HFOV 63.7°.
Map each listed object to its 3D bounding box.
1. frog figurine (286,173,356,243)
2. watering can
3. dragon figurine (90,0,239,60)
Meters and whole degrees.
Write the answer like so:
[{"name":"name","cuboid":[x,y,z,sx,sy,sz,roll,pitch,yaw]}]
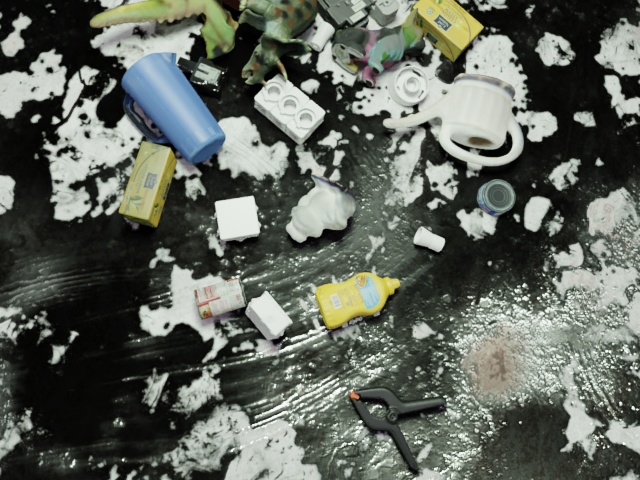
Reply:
[{"name":"frog figurine","cuboid":[0.004,-0.059,1.176,0.138,0.159,0.122,29,5,28]},{"name":"watering can","cuboid":[0.343,-0.310,1.264,0.347,0.227,0.103,18,-14,-3]},{"name":"dragon figurine","cuboid":[-0.308,-0.543,1.236,0.415,0.242,0.121,-47,5,-20]}]
